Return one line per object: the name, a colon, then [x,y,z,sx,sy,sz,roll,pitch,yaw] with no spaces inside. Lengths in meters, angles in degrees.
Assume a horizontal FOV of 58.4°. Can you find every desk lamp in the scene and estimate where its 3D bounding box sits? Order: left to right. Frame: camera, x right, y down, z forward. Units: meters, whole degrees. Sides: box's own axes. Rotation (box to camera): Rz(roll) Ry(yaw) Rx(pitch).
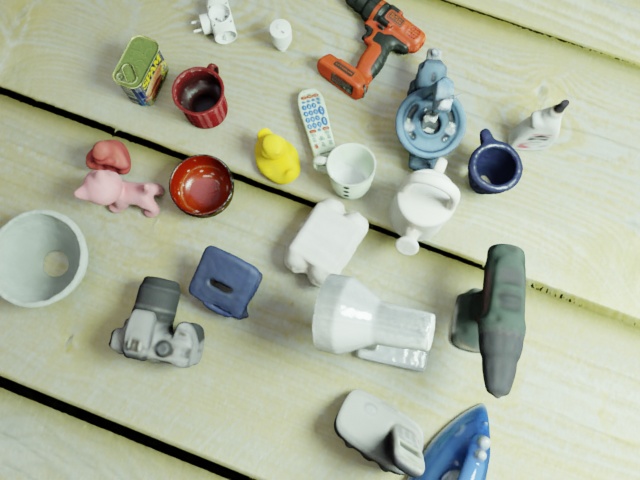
desk lamp: [0.091,0.133,0.895,0.203,0.213,0.118,12,78,2]

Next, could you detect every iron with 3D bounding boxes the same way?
iron: [0.212,0.373,0.883,0.118,0.141,0.258,28,79,6]

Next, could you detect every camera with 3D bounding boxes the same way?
camera: [-0.264,0.134,0.951,0.143,0.101,0.137,10,78,2]

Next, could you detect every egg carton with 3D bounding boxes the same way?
egg carton: [0.009,0.004,0.996,0.107,0.069,0.150,31,80,6]

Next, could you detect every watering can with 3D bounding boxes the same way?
watering can: [0.174,-0.058,0.946,0.101,0.194,0.173,2,78,0]

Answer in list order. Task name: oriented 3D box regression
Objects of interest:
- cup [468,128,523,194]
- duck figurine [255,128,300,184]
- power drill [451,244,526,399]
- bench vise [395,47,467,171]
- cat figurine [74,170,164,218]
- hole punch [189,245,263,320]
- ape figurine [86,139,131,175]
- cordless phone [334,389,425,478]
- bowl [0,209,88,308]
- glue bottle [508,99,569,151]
cup: [0.295,-0.129,1.012,0.091,0.095,0.118,-13,78,-3]
duck figurine: [-0.078,-0.154,1.020,0.077,0.086,0.104,-33,80,-7]
power drill: [0.268,0.128,0.900,0.075,0.208,0.230,10,78,2]
bench vise: [0.182,-0.239,0.971,0.121,0.220,0.207,-12,78,-3]
cat figurine: [-0.347,-0.087,0.988,0.127,0.118,0.067,3,78,1]
hole punch: [-0.159,0.074,0.969,0.108,0.091,0.101,26,79,5]
ape figurine: [-0.376,-0.148,1.014,0.077,0.092,0.076,26,79,5]
cordless phone: [0.095,0.300,0.875,0.147,0.185,0.094,28,79,6]
bowl: [-0.470,0.036,0.983,0.167,0.075,0.167,0,78,0]
glue bottle: [0.387,-0.201,0.988,0.078,0.173,0.037,-2,78,0]
